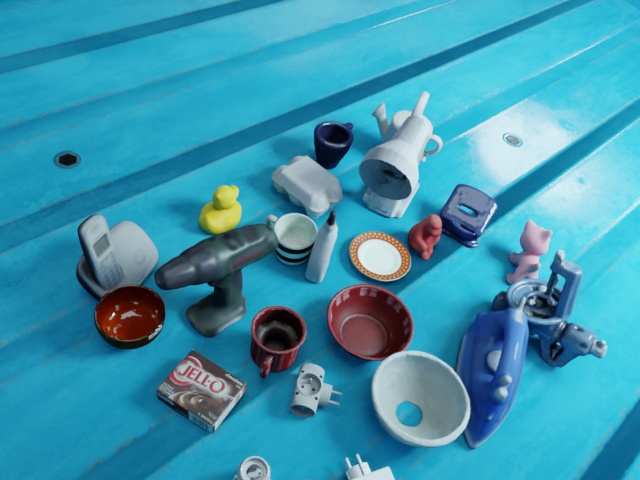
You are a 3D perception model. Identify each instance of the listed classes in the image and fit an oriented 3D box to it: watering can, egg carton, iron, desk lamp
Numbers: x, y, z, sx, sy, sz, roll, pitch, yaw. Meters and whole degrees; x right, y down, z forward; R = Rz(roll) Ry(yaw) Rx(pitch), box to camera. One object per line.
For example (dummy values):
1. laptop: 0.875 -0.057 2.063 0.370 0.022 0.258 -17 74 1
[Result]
1. watering can: 0.204 -0.262 1.342 0.173 0.194 0.101 9 49 -6
2. egg carton: -0.027 -0.117 1.244 0.150 0.069 0.107 38 52 18
3. iron: 0.311 0.221 0.992 0.118 0.141 0.258 22 49 5
4. desk lamp: 0.159 -0.149 1.222 0.118 0.213 0.203 27 49 10

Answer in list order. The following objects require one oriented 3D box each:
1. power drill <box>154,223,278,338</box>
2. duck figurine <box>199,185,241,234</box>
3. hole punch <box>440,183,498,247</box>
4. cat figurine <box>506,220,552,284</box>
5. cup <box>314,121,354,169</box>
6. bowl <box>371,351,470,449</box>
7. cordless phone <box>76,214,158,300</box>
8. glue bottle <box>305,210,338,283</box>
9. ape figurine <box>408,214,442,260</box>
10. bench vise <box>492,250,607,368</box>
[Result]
1. power drill: -0.172 0.069 0.956 0.075 0.208 0.230 41 53 21
2. duck figurine: -0.198 -0.068 1.148 0.077 0.086 0.105 31 50 13
3. hole punch: 0.325 -0.055 1.265 0.108 0.091 0.101 29 50 11
4. cat figurine: 0.449 0.026 1.210 0.067 0.118 0.128 18 48 2
5. cup: 0.032 -0.219 1.329 0.091 0.095 0.118 36 51 17
6. bowl: 0.157 0.274 0.953 0.167 0.075 0.167 7 49 -8
7. cordless phone: -0.349 0.009 0.978 0.094 0.185 0.148 23 49 6
8. glue bottle: 0.010 0.004 1.081 0.037 0.173 0.078 20 48 3
9. ape figurine: 0.228 -0.016 1.207 0.078 0.092 0.076 -18 56 -26
10. bench vise: 0.448 0.120 1.061 0.207 0.220 0.122 25 49 8
